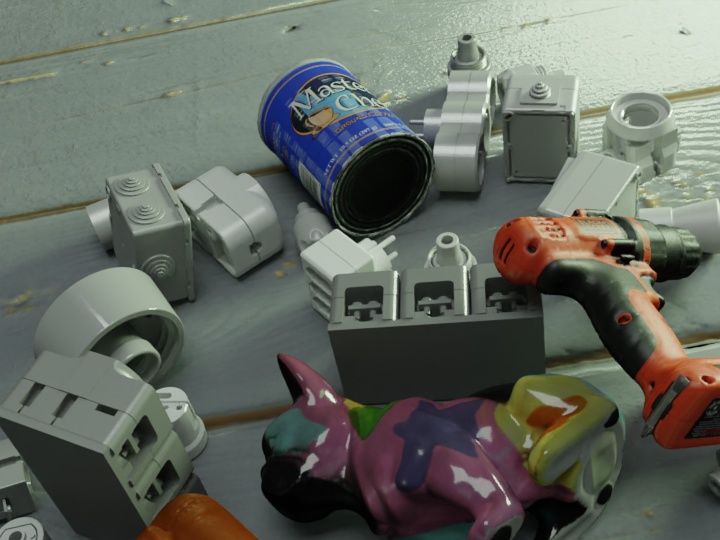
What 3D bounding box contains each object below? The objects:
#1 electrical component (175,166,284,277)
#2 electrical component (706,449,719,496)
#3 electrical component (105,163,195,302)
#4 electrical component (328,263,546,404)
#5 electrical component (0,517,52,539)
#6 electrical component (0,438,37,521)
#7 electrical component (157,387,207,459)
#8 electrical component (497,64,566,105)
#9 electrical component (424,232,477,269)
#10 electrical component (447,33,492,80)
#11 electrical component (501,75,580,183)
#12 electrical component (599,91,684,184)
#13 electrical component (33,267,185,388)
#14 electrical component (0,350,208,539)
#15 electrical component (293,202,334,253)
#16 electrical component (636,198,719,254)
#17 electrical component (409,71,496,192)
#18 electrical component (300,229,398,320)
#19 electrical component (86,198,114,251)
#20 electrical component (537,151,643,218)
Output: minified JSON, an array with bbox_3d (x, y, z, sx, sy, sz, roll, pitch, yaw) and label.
[{"bbox_3d":[-0.112,-0.046,0.937,0.059,0.053,0.095,-34,49,-20],"label":"electrical component"},{"bbox_3d":[0.255,0.125,0.705,0.062,0.043,0.043,-32,49,-17],"label":"electrical component"},{"bbox_3d":[-0.177,-0.027,0.903,0.048,0.099,0.099,-15,44,-21],"label":"electrical component"},{"bbox_3d":[0.059,0.044,0.790,0.150,0.089,0.061,-4,46,8],"label":"electrical component"},{"bbox_3d":[-0.218,0.195,0.719,0.044,0.065,0.044,-6,46,6],"label":"electrical component"},{"bbox_3d":[-0.271,0.156,0.783,0.055,0.048,0.066,-16,45,-14],"label":"electrical component"},{"bbox_3d":[-0.138,0.114,0.794,0.040,0.046,0.040,-6,46,6],"label":"electrical component"},{"bbox_3d":[0.163,-0.172,1.010,0.062,0.043,0.043,-16,46,-5],"label":"electrical component"},{"bbox_3d":[0.072,-0.002,0.851,0.048,0.062,0.048,-6,46,6],"label":"electrical component"},{"bbox_3d":[0.105,-0.197,1.032,0.043,0.062,0.043,-6,45,6],"label":"electrical component"},{"bbox_3d":[0.158,-0.129,0.932,0.062,0.096,0.061,3,47,14],"label":"electrical component"},{"bbox_3d":[0.242,-0.117,0.930,0.078,0.057,0.058,-27,47,-14],"label":"electrical component"},{"bbox_3d":[-0.185,0.059,0.818,0.108,0.108,0.060,-35,56,-21],"label":"electrical component"},{"bbox_3d":[-0.164,0.126,0.715,0.089,0.150,0.061,14,52,24],"label":"electrical component"},{"bbox_3d":[-0.042,-0.036,0.927,0.035,0.035,0.061,-18,44,-6],"label":"electrical component"},{"bbox_3d":[0.253,-0.033,0.859,0.065,0.044,0.044,-3,46,16],"label":"electrical component"},{"bbox_3d":[0.079,-0.127,0.976,0.074,0.052,0.138,3,49,14],"label":"electrical component"},{"bbox_3d":[0.000,0.000,0.862,0.077,0.065,0.047,-35,51,-22],"label":"electrical component"},{"bbox_3d":[-0.201,-0.053,0.969,0.081,0.043,0.043,-24,47,-11],"label":"electrical component"},{"bbox_3d":[0.179,-0.042,0.867,0.061,0.061,0.096,21,54,28],"label":"electrical component"}]
